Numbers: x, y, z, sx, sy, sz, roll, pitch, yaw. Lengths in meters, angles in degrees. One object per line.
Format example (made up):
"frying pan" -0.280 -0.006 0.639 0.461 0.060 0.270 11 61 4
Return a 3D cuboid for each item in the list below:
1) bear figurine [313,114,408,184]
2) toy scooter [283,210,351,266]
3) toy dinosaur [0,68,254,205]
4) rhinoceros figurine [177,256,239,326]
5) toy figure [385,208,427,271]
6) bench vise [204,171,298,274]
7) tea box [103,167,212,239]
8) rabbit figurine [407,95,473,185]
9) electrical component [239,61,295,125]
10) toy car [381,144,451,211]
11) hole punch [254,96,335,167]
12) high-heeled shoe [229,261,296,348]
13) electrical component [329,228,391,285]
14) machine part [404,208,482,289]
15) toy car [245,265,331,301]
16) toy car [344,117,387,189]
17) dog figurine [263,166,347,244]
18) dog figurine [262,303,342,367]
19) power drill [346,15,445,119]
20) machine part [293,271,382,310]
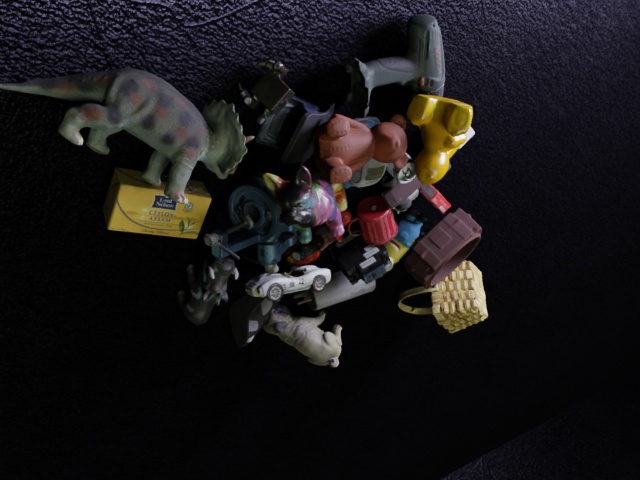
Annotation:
"bear figurine" 0.090 -0.173 0.998 0.196 0.132 0.120 -4 105 -15
"toy scooter" -0.002 -0.004 1.179 0.184 0.135 0.075 -37 100 -3
"toy dinosaur" -0.274 -0.196 0.866 0.404 0.131 0.192 33 87 -37
"rhinoceros figurine" -0.240 0.102 1.138 0.073 0.112 0.190 10 128 -35
"toy figure" 0.196 0.005 1.348 0.180 0.082 0.089 -52 145 10
"bench vise" -0.139 -0.016 1.064 0.240 0.129 0.223 -32 139 -52
"tea box" -0.299 -0.065 0.989 0.169 0.068 0.098 6 123 -34
"rabbit figurine" 0.232 -0.199 1.084 0.162 0.122 0.173 -38 140 -70
"electrical component" -0.094 -0.265 0.949 0.102 0.078 0.045 -40 161 13
"toy car" 0.216 -0.151 1.222 0.202 0.053 0.089 -43 123 -12
"hole punch" -0.050 -0.212 1.018 0.116 0.092 0.142 -19 140 -60
"high-heeled shoe" -0.132 0.152 1.283 0.145 0.086 0.248 -20 143 -36
"electrical component" 0.099 0.041 1.280 0.115 0.134 0.058 -31 136 -3
"machine part" 0.319 0.028 1.386 0.201 0.087 0.201 -43 161 -1
"toy car" -0.068 0.091 1.171 0.202 0.074 0.056 -8 100 -37
"toy car" 0.090 -0.167 1.119 0.109 0.103 0.161 -11 129 -23
"dog figurine" -0.027 -0.093 1.036 0.109 0.191 0.219 -5 152 19
"dog figurine" -0.049 0.245 1.342 0.190 0.173 0.121 15 106 -47
"power drill" 0.157 -0.308 1.057 0.207 0.086 0.231 -19 136 -11
"machine part" 0.050 0.118 1.354 0.243 0.079 0.079 -15 133 -20
